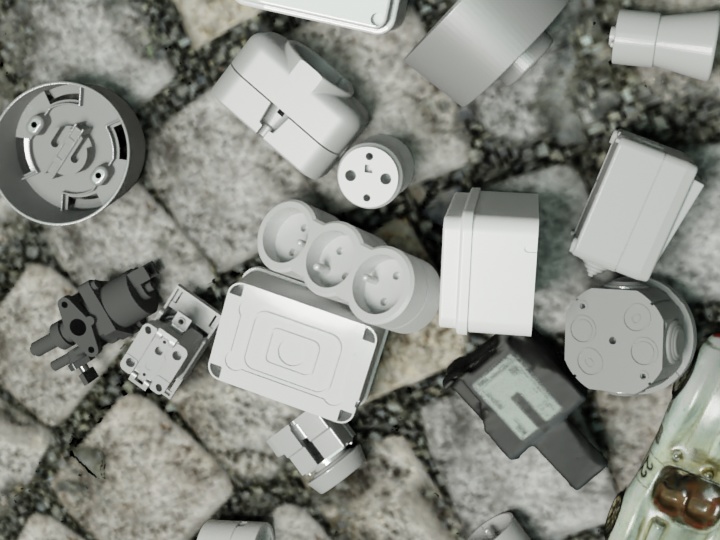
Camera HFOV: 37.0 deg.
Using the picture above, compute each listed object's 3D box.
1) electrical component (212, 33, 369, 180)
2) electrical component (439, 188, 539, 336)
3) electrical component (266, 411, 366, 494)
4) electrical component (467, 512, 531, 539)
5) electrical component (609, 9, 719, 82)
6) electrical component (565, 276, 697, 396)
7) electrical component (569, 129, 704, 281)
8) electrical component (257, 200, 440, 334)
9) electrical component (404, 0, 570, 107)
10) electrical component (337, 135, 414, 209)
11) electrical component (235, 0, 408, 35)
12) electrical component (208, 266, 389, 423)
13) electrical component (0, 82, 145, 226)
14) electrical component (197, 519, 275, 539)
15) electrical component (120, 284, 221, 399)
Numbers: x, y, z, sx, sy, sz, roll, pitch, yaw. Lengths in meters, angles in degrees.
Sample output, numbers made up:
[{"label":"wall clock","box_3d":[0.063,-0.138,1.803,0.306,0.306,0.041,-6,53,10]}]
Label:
[{"label":"electrical component","box_3d":[-0.044,-0.116,0.734,0.095,0.053,0.059,41,108,0]},{"label":"electrical component","box_3d":[0.085,-0.007,0.701,0.057,0.113,0.078,4,104,8]},{"label":"electrical component","box_3d":[-0.028,0.130,0.793,0.066,0.048,0.055,-38,85,17]},{"label":"electrical component","box_3d":[0.117,0.223,0.785,0.043,0.043,0.081,-35,94,17]},{"label":"electrical component","box_3d":[0.192,-0.146,0.684,0.065,0.044,0.044,9,105,15]},{"label":"electrical component","box_3d":[0.178,0.045,0.715,0.080,0.051,0.080,2,94,35]},{"label":"electrical component","box_3d":[0.178,-0.036,0.702,0.061,0.061,0.096,22,106,6]},{"label":"electrical component","box_3d":[0.000,0.000,0.742,0.138,0.074,0.052,28,94,35]},{"label":"electrical component","box_3d":[0.086,-0.150,0.673,0.060,0.108,0.108,43,108,-7]},{"label":"electrical component","box_3d":[0.011,-0.067,0.733,0.045,0.055,0.045,3,103,11]},{"label":"electrical component","box_3d":[-0.023,-0.204,0.707,0.113,0.057,0.078,14,105,8]},{"label":"electrical component","box_3d":[-0.042,0.051,0.771,0.113,0.057,0.078,19,106,7]},{"label":"electrical component","box_3d":[-0.206,-0.085,0.770,0.099,0.064,0.099,3,103,11]},{"label":"electrical component","box_3d":[-0.097,0.219,0.824,0.047,0.055,0.055,3,104,15]},{"label":"electrical component","box_3d":[-0.141,0.057,0.790,0.042,0.064,0.081,35,108,3]}]
